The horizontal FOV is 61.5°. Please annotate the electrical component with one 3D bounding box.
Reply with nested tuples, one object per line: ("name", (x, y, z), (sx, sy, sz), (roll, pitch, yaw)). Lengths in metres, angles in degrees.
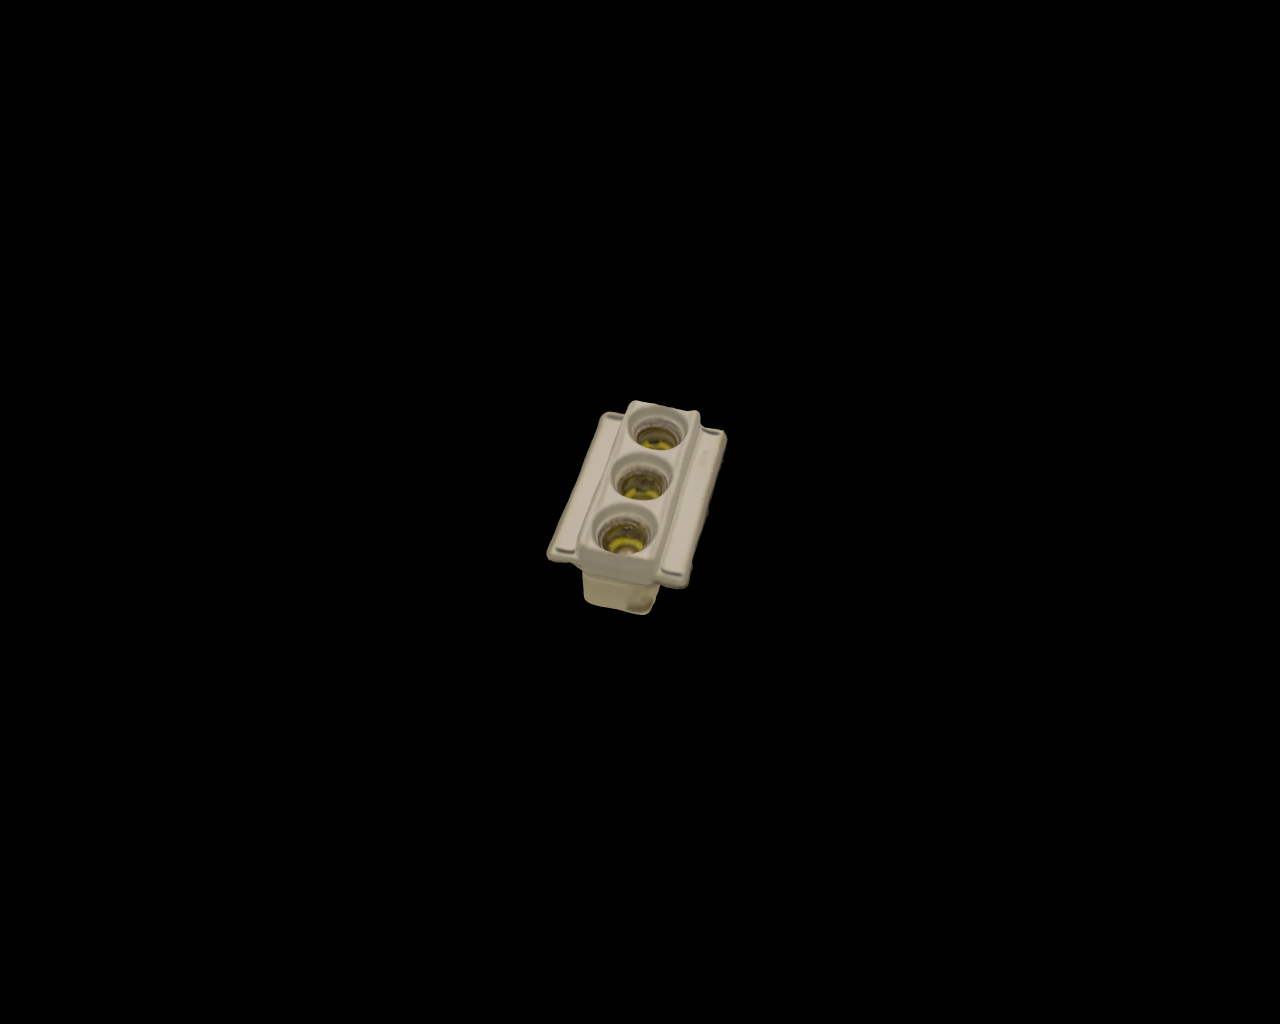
("electrical component", (0.001, -0.003, 0.650), (0.079, 0.121, 0.063), (11, -39, 9))
